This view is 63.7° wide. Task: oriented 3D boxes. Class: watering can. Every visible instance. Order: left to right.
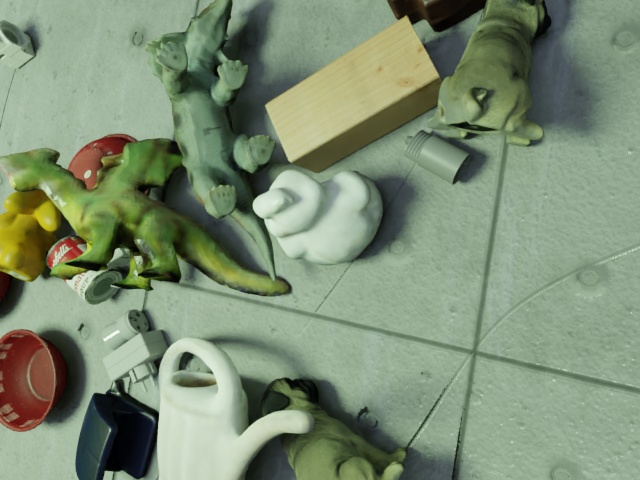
[{"bbox_3d":[-0.127,0.250,0.638,0.348,0.104,0.224,8,95,51],"label":"watering can"}]

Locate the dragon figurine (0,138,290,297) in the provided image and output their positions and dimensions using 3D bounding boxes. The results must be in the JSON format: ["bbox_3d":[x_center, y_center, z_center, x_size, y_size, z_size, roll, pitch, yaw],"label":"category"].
[{"bbox_3d":[-0.239,-0.049,0.732,0.410,0.120,0.248,8,64,-12],"label":"dragon figurine"}]

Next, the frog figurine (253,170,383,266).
[{"bbox_3d":[0.002,-0.031,0.626,0.136,0.159,0.124,-32,76,18],"label":"frog figurine"}]
